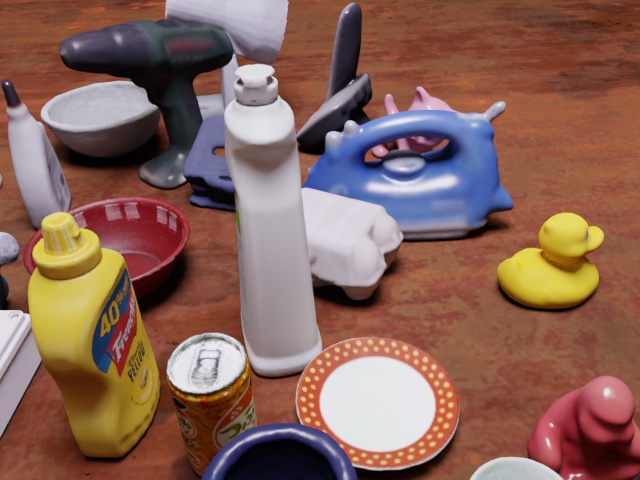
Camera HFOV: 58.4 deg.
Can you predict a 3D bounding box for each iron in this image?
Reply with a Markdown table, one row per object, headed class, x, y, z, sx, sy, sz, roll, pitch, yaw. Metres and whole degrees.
| class | x | y | z | sx | sy | sz | roll | pitch | yaw |
| --- | --- | --- | --- | --- | --- | --- | --- | --- | --- |
| iron | 0.088 | -0.086 | 0.654 | 0.258 | 0.141 | 0.118 | -4 | 36 | -3 |

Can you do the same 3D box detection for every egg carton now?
| class | x | y | z | sx | sy | sz | roll | pitch | yaw |
| --- | --- | --- | --- | --- | --- | --- | --- | --- | --- |
| egg carton | 0.005 | 0.002 | 0.597 | 0.150 | 0.069 | 0.107 | 15 | 39 | 21 |

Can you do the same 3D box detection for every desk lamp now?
| class | x | y | z | sx | sy | sz | roll | pitch | yaw |
| --- | --- | --- | --- | --- | --- | --- | --- | --- | --- |
| desk lamp | -0.145 | -0.284 | 0.869 | 0.203 | 0.214 | 0.117 | -9 | 37 | -10 |

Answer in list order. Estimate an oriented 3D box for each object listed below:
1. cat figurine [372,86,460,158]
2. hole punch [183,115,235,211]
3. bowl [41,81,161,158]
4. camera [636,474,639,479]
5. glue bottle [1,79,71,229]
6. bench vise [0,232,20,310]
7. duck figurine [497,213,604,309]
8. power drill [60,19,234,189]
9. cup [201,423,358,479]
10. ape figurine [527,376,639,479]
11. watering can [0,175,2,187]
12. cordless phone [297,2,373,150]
| class | x | y | z | sx | sy | sz | roll | pitch | yaw |
| --- | --- | --- | --- | --- | --- | --- | --- | --- | --- |
| cat figurine | 0.128 | -0.155 | 0.766 | 0.067 | 0.118 | 0.127 | -24 | 42 | -28 |
| hole punch | -0.108 | -0.097 | 0.717 | 0.108 | 0.091 | 0.101 | 8 | 37 | 12 |
| bowl | -0.306 | -0.166 | 0.831 | 0.167 | 0.075 | 0.167 | -1 | 36 | 1 |
| camera | 0.274 | 0.139 | 0.376 | 0.137 | 0.101 | 0.143 | -12 | 38 | -15 |
| glue bottle | -0.331 | -0.101 | 0.660 | 0.037 | 0.173 | 0.078 | -7 | 37 | -8 |
| bench vise | -0.384 | -0.009 | 0.497 | 0.208 | 0.220 | 0.121 | -17 | 39 | -20 |
| duck figurine | 0.228 | 0.014 | 0.560 | 0.104 | 0.086 | 0.077 | -8 | 37 | -9 |
| power drill | -0.201 | -0.178 | 0.731 | 0.075 | 0.209 | 0.230 | 23 | 43 | 30 |
| cup | -0.032 | 0.179 | 0.336 | 0.118 | 0.095 | 0.091 | -30 | 45 | -33 |
| ape figurine | 0.188 | 0.132 | 0.397 | 0.077 | 0.092 | 0.076 | 10 | 38 | 15 |
| watering can | -0.484 | -0.144 | 0.705 | 0.172 | 0.194 | 0.101 | 14 | 39 | 20 |
| cordless phone | 0.022 | -0.230 | 0.814 | 0.094 | 0.185 | 0.148 | 10 | 38 | 15 |
